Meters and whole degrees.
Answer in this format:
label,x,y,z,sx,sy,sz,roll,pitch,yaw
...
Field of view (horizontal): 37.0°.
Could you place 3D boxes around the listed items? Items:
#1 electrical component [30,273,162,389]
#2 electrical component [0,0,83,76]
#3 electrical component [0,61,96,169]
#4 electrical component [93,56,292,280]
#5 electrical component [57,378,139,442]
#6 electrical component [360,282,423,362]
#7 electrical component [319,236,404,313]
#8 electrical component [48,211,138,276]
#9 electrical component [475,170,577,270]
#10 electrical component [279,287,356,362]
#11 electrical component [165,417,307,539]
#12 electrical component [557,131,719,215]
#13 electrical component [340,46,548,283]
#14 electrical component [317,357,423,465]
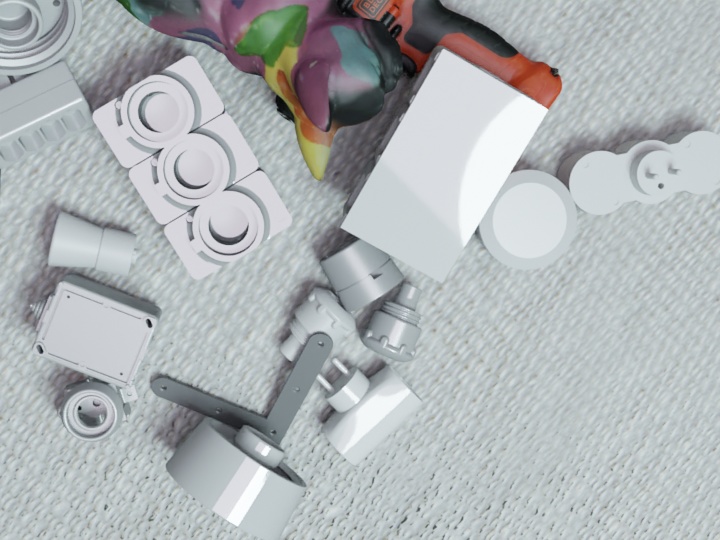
label,x,y,z,sx,sy,sz,roll,pitch,yaw
electrical component,-0.211,0.044,0.845,0.096,0.061,0.061,22,94,-9
electrical component,-0.251,-0.190,0.768,0.108,0.060,0.108,-14,138,-13
electrical component,-0.259,-0.133,0.823,0.083,0.047,0.075,-28,76,-8
electrical component,-0.129,-0.079,0.839,0.089,0.061,0.150,-31,100,-1
electrical component,-0.211,0.109,0.857,0.066,0.055,0.048,-17,99,-4
electrical component,0.031,0.042,0.883,0.048,0.048,0.062,24,87,-9
electrical component,0.000,0.000,0.868,0.055,0.055,0.047,-32,96,-2
electrical component,-0.209,-0.018,0.849,0.065,0.044,0.044,13,96,-13
electrical component,0.132,-0.042,0.879,0.080,0.051,0.080,-1,98,-6
electrical component,-0.038,0.048,0.875,0.062,0.048,0.048,-43,100,7
electrical component,-0.092,0.159,0.854,0.108,0.108,0.060,35,86,-10
electrical component,0.237,-0.079,0.875,0.138,0.073,0.052,-11,98,-5
electrical component,0.060,-0.081,0.810,0.089,0.061,0.150,29,104,-7
electrical component,-0.002,0.107,0.887,0.077,0.043,0.079,-43,100,0
